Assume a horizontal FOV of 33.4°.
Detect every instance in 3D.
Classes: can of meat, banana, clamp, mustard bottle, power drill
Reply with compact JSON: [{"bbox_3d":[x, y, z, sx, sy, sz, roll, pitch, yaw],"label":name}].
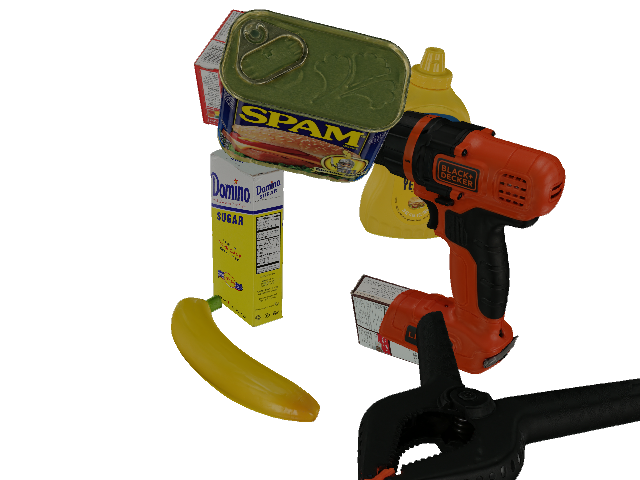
[{"bbox_3d":[-0.008,-0.078,0.609,0.102,0.057,0.084,13,-21,-4],"label":"can of meat"},{"bbox_3d":[-0.074,0.090,0.862,0.069,0.037,0.198,-12,31,-26],"label":"banana"},{"bbox_3d":[0.079,0.102,0.632,0.165,0.036,0.209,20,29,39],"label":"clamp"},{"bbox_3d":[0.098,-0.097,1.056,0.096,0.192,0.058,2,27,-10],"label":"mustard bottle"},{"bbox_3d":[0.087,-0.003,0.811,0.185,0.188,0.057,22,36,32],"label":"power drill"}]

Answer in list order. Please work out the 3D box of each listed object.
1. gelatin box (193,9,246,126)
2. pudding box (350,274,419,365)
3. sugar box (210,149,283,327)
[{"bbox_3d":[-0.084,-0.161,1.002,0.030,0.089,0.073,15,-39,15],"label":"gelatin box"},{"bbox_3d":[0.094,0.096,1.239,0.114,0.090,0.039,15,46,26],"label":"pudding box"},{"bbox_3d":[-0.080,-0.005,1.155,0.048,0.176,0.093,-17,28,-31],"label":"sugar box"}]
